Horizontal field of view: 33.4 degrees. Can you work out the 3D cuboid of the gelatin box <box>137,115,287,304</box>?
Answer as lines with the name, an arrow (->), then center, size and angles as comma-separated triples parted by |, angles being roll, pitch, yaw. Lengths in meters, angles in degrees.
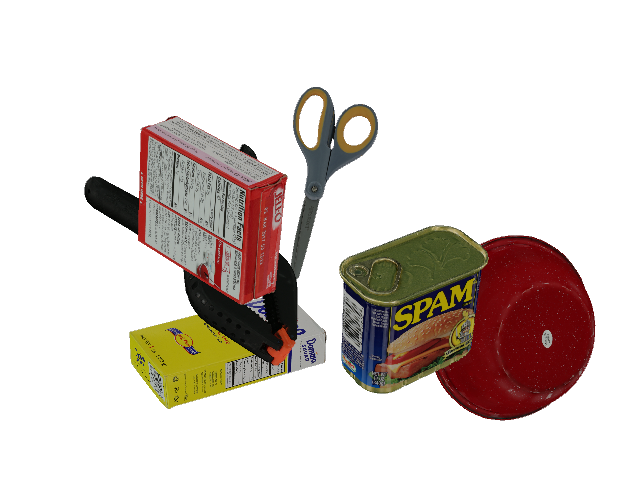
gelatin box -> -0.060, -0.017, 0.581 | 0.089, 0.073, 0.030 | 29, 38, 32

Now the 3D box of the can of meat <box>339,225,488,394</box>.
can of meat -> 0.062, 0.048, 0.739 | 0.101, 0.084, 0.058 | -20, 40, -28

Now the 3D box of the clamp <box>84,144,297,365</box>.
clamp -> -0.090, 0.011, 0.870 | 0.164, 0.210, 0.036 | -10, -31, -31

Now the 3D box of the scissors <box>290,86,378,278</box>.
scissors -> 0.013, -0.058, 1.080 | 0.096, 0.202, 0.016 | -2, -11, -1

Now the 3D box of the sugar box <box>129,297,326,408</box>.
sugar box -> -0.092, 0.106, 1.069 | 0.176, 0.048, 0.093 | -16, 33, -26

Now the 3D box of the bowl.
bowl -> 0.174, 0.078, 0.896 | 0.161, 0.162, 0.055 | 0, 5, -22
